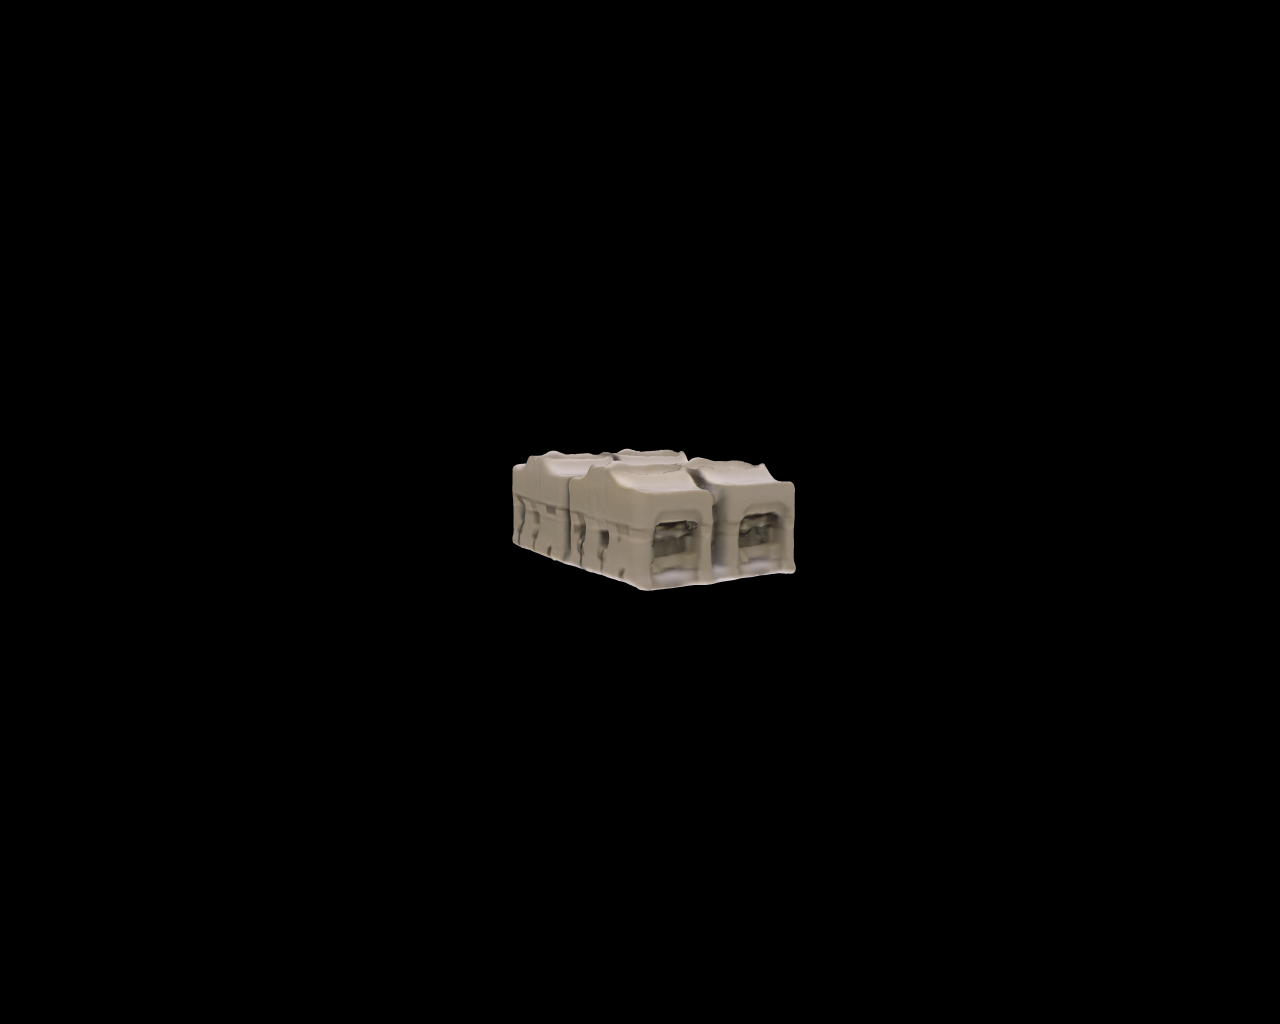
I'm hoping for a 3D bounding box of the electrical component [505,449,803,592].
[{"bbox_3d":[0.001,-0.003,0.650,0.105,0.060,0.186,-4,8,-27],"label":"electrical component"}]
